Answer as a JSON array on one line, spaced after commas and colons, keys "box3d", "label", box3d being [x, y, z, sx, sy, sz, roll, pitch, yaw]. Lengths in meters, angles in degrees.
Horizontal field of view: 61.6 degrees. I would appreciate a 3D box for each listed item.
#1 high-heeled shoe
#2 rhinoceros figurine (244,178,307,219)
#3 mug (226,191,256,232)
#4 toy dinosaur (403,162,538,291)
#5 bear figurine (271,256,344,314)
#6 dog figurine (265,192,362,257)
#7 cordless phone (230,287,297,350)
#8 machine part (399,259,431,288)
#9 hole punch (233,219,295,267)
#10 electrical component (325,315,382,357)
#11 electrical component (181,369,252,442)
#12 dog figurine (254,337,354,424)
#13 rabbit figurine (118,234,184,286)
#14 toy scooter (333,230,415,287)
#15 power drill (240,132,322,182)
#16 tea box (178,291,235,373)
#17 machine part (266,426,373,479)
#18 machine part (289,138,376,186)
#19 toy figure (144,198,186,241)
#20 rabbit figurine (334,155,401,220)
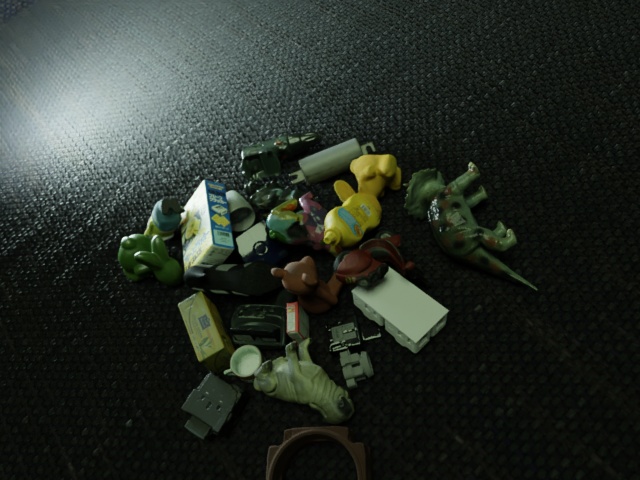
[{"box3d": [-0.203, 0.096, 1.311, 0.249, 0.145, 0.086, 6, 80, -22], "label": "high-heeled shoe"}, {"box3d": [-0.120, -0.116, 1.443, 0.191, 0.073, 0.112, 13, 65, 23], "label": "rhinoceros figurine"}, {"box3d": [-0.238, -0.077, 1.457, 0.109, 0.080, 0.107, -36, 45, 5], "label": "mug"}, {"box3d": [0.323, -0.033, 1.243, 0.192, 0.131, 0.405, -27, 59, 14], "label": "toy dinosaur"}, {"box3d": [-0.024, 0.085, 1.216, 0.120, 0.195, 0.132, 8, 61, 24], "label": "bear figurine"}, {"box3d": [-0.003, -0.004, 1.296, 0.219, 0.108, 0.191, 44, 47, 20], "label": "dog figurine"}, {"box3d": [-0.128, 0.166, 1.278, 0.147, 0.088, 0.184, 0, 48, 17], "label": "cordless phone"}, {"box3d": [0.195, 0.058, 1.249, 0.039, 0.084, 0.139, -56, 43, 12], "label": "machine part"}, {"box3d": [-0.149, 0.024, 1.358, 0.142, 0.092, 0.116, -34, 60, -11], "label": "hole punch"}, {"box3d": [0.075, 0.212, 1.197, 0.119, 0.047, 0.075, -13, 57, 10], "label": "electrical component"}, {"box3d": [-0.233, 0.369, 1.182, 0.115, 0.058, 0.134, 19, 65, 28], "label": "electrical component"}, {"box3d": [-0.037, 0.327, 1.137, 0.172, 0.121, 0.191, -43, 70, 27], "label": "dog figurine"}, {"box3d": [-0.426, 0.050, 1.398, 0.170, 0.159, 0.121, 27, 59, 13], "label": "rabbit figurine"}, {"box3d": [0.128, 0.051, 1.183, 0.184, 0.075, 0.135, -32, 42, -21], "label": "toy scooter"}, {"box3d": [-0.120, -0.237, 1.473, 0.232, 0.085, 0.207, -11, 28, 16], "label": "power drill"}, {"box3d": [-0.262, 0.216, 1.262, 0.068, 0.098, 0.170, -31, 57, -3], "label": "tea box"}, {"box3d": [-0.001, 0.468, 1.036, 0.202, 0.087, 0.201, -7, 58, 14], "label": "machine part"}, {"box3d": [0.032, -0.211, 1.456, 0.243, 0.079, 0.079, -22, 55, 3], "label": "machine part"}, {"box3d": [-0.414, -0.059, 1.444, 0.082, 0.180, 0.089, 20, 57, -15], "label": "toy figure"}, {"box3d": [0.119, -0.124, 1.358, 0.163, 0.121, 0.173, 6, 80, 11], "label": "rabbit figurine"}]
